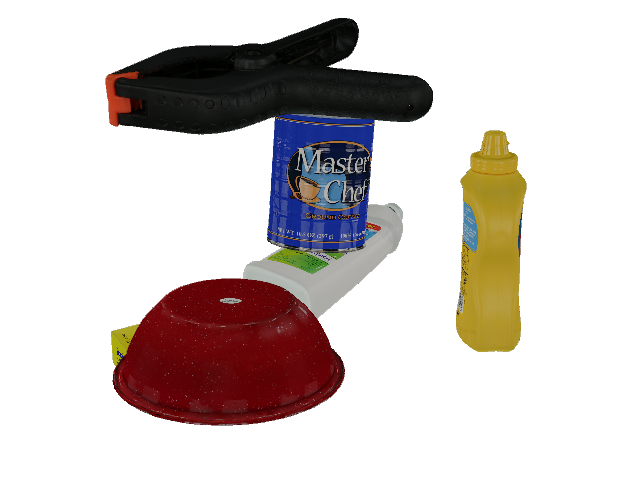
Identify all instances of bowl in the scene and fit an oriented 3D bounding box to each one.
[{"bbox_3d":[-0.063,0.067,0.736,0.162,0.055,0.162,1,18,0],"label":"bowl"}]

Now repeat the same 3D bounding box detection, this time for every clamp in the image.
[{"bbox_3d":[-0.034,-0.093,0.598,0.171,0.039,0.120,-3,25,-11],"label":"clamp"}]

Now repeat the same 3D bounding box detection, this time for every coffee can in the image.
[{"bbox_3d":[0.000,-0.067,1.082,0.103,0.140,0.103,4,12,-1],"label":"coffee can"}]

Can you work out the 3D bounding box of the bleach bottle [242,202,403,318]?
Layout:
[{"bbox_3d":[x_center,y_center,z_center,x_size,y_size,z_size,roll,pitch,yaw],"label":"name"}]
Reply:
[{"bbox_3d":[0.019,0.014,1.311,0.103,0.068,0.250,19,35,29],"label":"bleach bottle"}]

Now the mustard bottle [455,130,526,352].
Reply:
[{"bbox_3d":[0.153,-0.003,0.958,0.058,0.192,0.096,0,18,2],"label":"mustard bottle"}]

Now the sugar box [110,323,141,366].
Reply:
[{"bbox_3d":[-0.110,0.105,1.068,0.176,0.048,0.093,-16,33,-27],"label":"sugar box"}]
